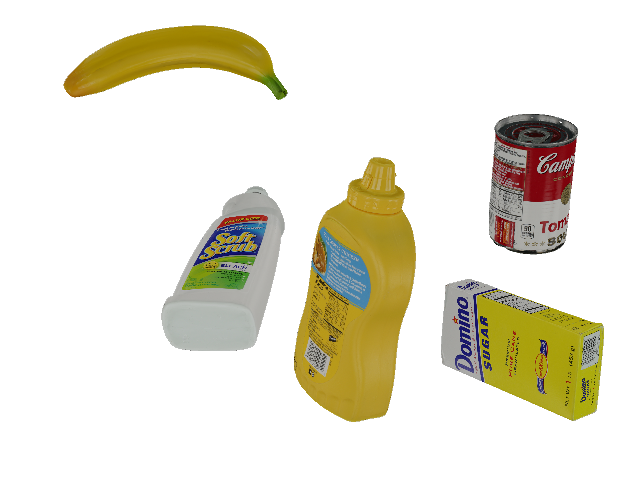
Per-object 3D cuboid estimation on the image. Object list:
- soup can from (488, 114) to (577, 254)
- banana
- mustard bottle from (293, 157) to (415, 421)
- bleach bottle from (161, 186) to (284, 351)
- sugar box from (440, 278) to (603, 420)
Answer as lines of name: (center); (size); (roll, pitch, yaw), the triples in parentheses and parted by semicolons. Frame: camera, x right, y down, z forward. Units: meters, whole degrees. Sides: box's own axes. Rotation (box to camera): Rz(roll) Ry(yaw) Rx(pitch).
soup can: (0.179, -0.048, 0.905); (0.068, 0.102, 0.068); (-1, 27, 0)
banana: (-0.129, -0.161, 0.957); (0.197, 0.069, 0.037); (-1, -33, -4)
mustard bottle: (0.028, 0.031, 0.793); (0.058, 0.192, 0.096); (-4, 26, -30)
bleach bottle: (-0.099, 0.018, 1.185); (0.102, 0.068, 0.250); (1, 35, 7)
sugar box: (0.199, 0.106, 1.077); (0.048, 0.093, 0.177); (-12, 20, -41)
